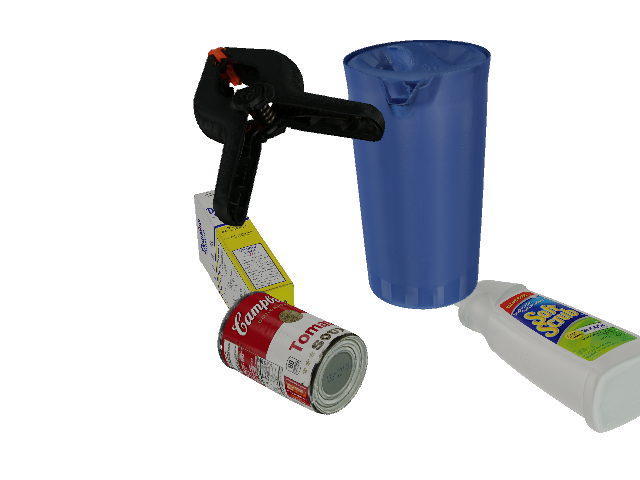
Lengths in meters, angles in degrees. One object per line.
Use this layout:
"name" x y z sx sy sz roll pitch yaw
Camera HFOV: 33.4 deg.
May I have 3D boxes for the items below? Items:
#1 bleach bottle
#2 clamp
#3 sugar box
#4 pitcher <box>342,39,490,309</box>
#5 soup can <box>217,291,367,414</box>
"bleach bottle" 0.212 0.095 1.043 0.102 0.068 0.251 -18 26 -28
"clamp" -0.030 -0.087 0.715 0.120 0.039 0.171 -22 45 -1
"sugar box" -0.077 0.031 1.079 0.048 0.093 0.176 -14 41 -17
"pitcher" 0.098 -0.067 1.021 0.149 0.243 0.145 -16 27 -26
"soup can" -0.022 0.088 0.841 0.102 0.068 0.068 21 13 37
